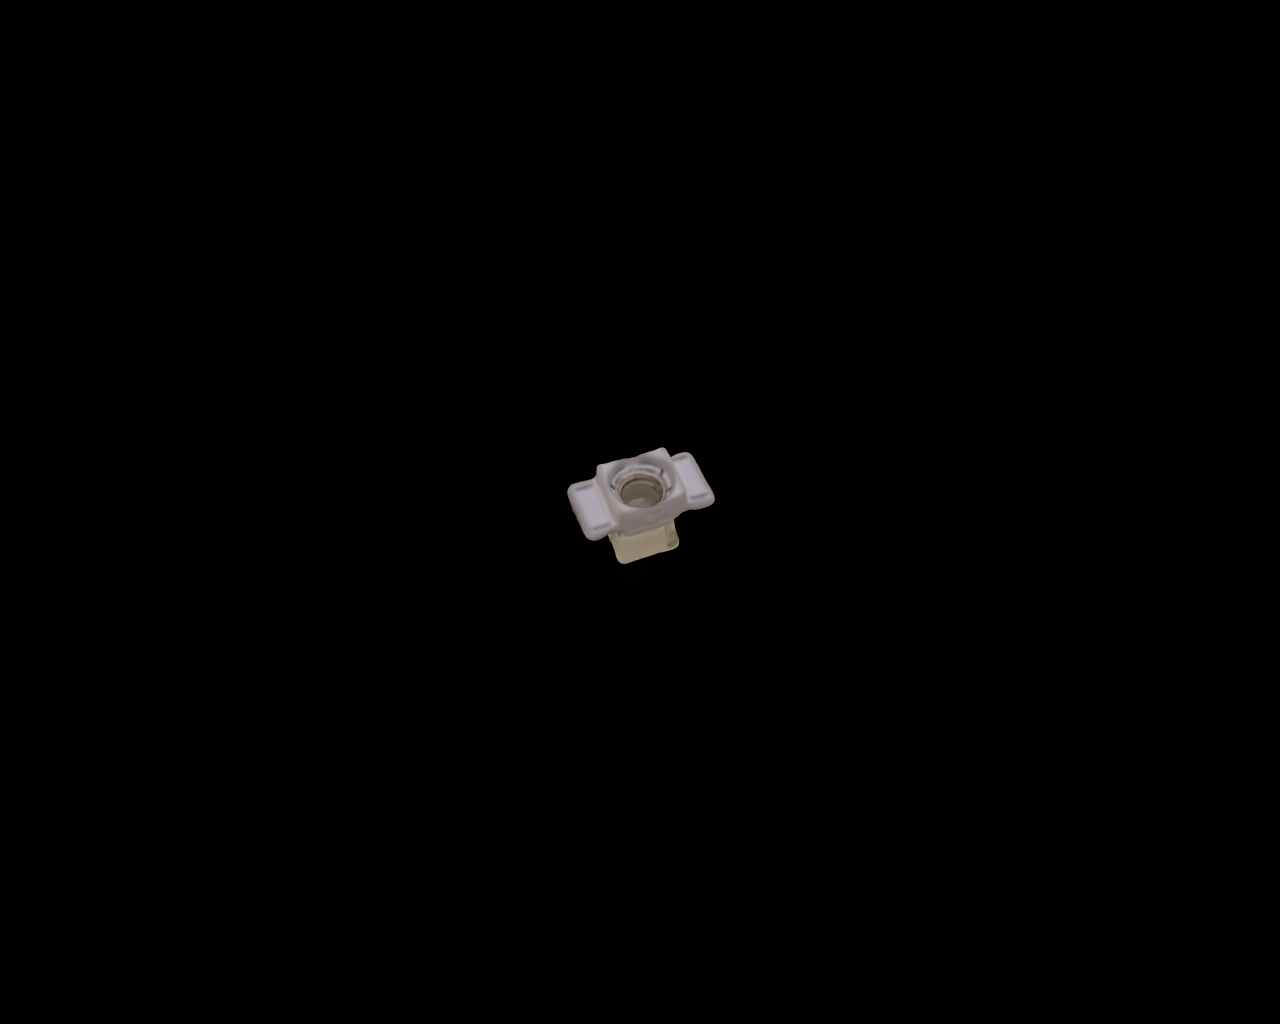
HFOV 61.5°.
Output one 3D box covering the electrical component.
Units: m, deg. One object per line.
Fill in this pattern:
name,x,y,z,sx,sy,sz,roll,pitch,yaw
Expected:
electrical component,0.001,-0.003,0.650,0.081,0.042,0.063,-15,-35,-11
